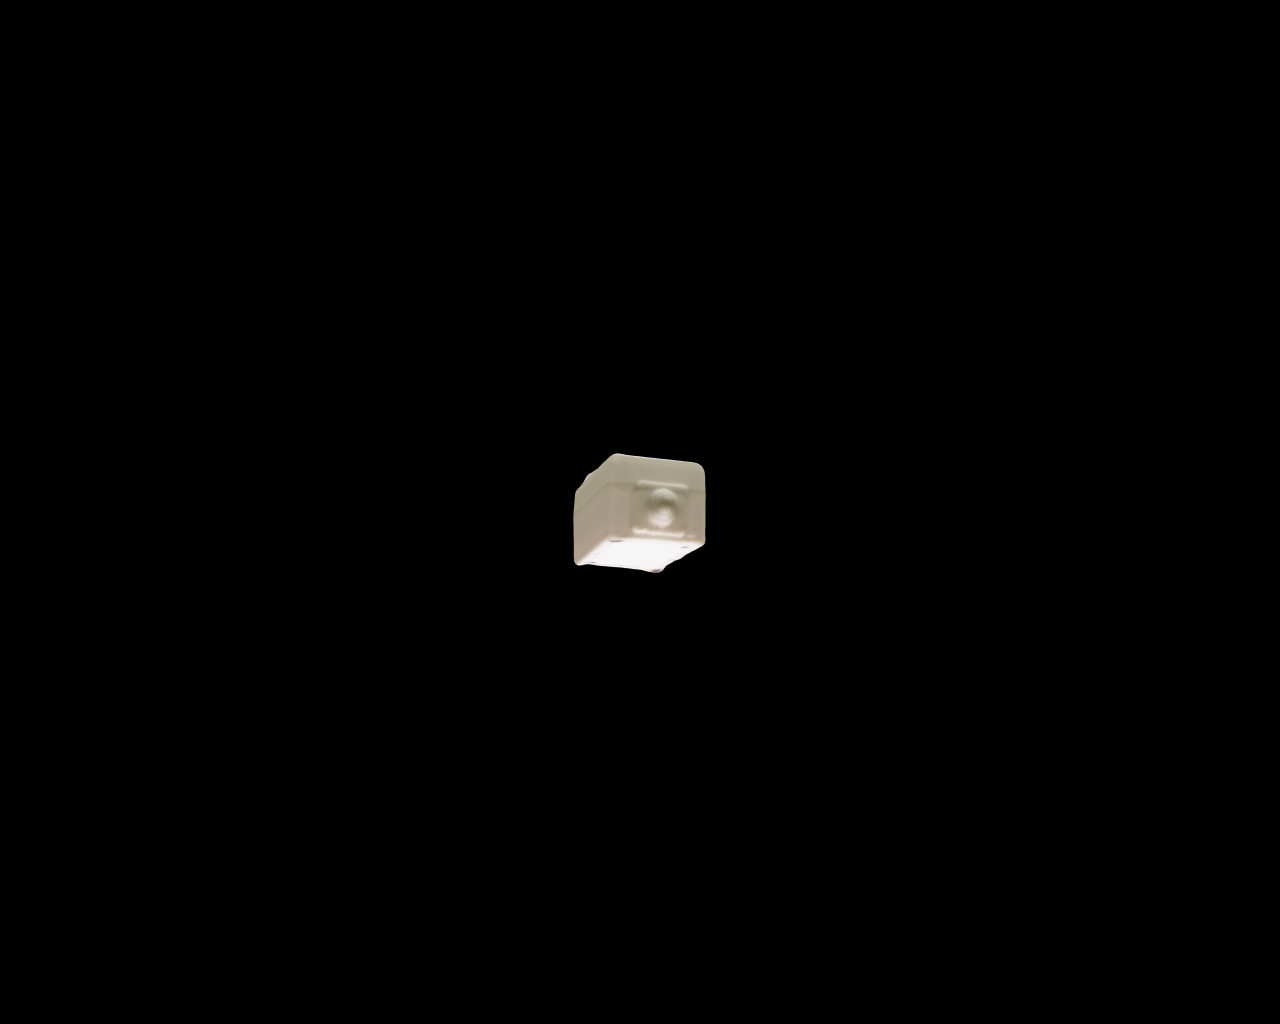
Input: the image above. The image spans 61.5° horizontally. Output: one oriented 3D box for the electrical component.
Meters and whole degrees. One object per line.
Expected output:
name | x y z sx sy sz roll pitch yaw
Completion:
electrical component | 0.001 -0.003 0.650 0.062 0.061 0.096 6 -17 -19
